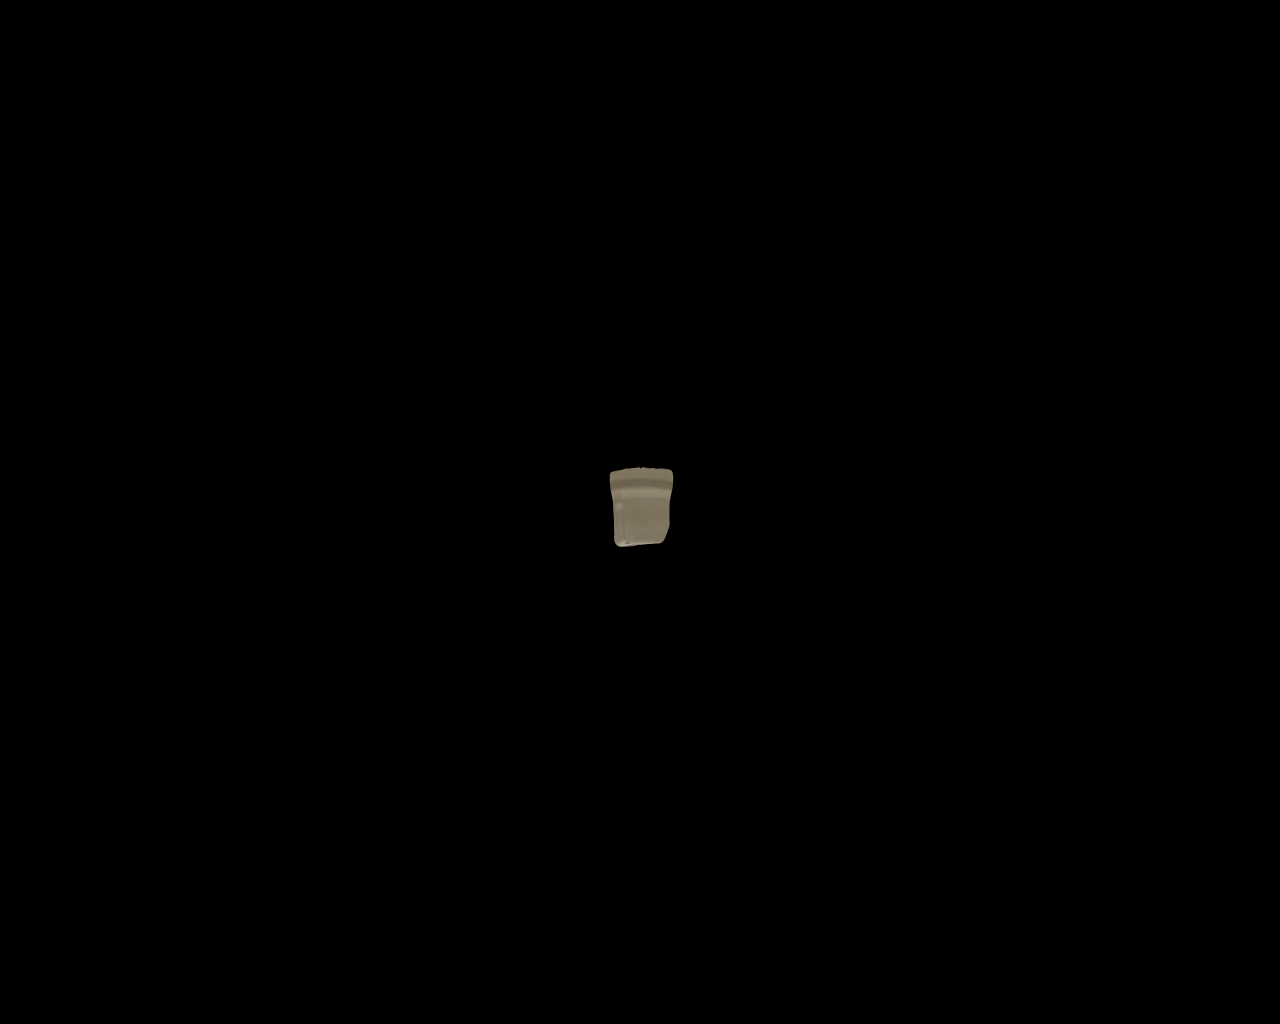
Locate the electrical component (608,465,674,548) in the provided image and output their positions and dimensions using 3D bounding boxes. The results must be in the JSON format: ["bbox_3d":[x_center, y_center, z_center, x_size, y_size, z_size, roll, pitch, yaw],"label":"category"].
[{"bbox_3d":[0.001,-0.003,0.650,0.040,0.046,0.040,0,-7,0],"label":"electrical component"}]
